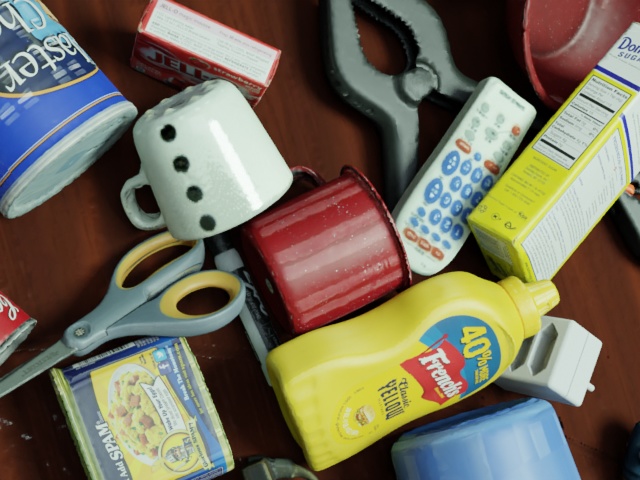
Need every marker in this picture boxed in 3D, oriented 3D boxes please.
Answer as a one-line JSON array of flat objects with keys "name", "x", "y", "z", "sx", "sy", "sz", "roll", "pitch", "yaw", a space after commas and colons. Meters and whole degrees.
[{"name": "marker", "x": -0.050, "y": 0.038, "z": 0.701, "sx": 0.020, "sy": 0.020, "sz": 0.121, "roll": -24, "pitch": 88, "yaw": -16}]

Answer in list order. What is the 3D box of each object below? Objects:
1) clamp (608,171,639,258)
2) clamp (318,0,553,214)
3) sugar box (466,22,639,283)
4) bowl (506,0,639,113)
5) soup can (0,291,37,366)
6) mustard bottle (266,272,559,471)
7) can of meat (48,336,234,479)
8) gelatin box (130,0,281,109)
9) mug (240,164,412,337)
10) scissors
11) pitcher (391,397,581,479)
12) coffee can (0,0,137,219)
[{"name": "clamp", "x": 0.280, "y": 0.006, "z": 0.778, "sx": 0.171, "sy": 0.039, "sz": 0.120, "roll": 18, "pitch": 72, "yaw": -4}, {"name": "clamp", "x": 0.074, "y": -0.107, "z": 0.745, "sx": 0.164, "sy": 0.036, "sz": 0.210, "roll": -30, "pitch": 93, "yaw": -18}, {"name": "sugar box", "x": 0.176, "y": -0.052, "z": 0.720, "sx": 0.048, "sy": 0.093, "sz": 0.176, "roll": 34, "pitch": 80, "yaw": 30}, {"name": "bowl", "x": 0.183, "y": -0.168, "z": 0.750, "sx": 0.161, "sy": 0.055, "sz": 0.162, "roll": -15, "pitch": 117, "yaw": -32}, {"name": "soup can", "x": -0.229, "y": 0.040, "z": 0.632, "sx": 0.102, "sy": 0.069, "sz": 0.068, "roll": 42, "pitch": 74, "yaw": -4}, {"name": "mustard bottle", "x": 0.065, "y": 0.071, "z": 0.679, "sx": 0.191, "sy": 0.058, "sz": 0.096, "roll": -24, "pitch": 131, "yaw": -9}, {"name": "can of meat", "x": -0.110, "y": 0.112, "z": 0.656, "sx": 0.083, "sy": 0.057, "sz": 0.102, "roll": -20, "pitch": 87, "yaw": -17}, {"name": "gelatin box", "x": -0.076, "y": -0.117, "z": 0.691, "sx": 0.089, "sy": 0.073, "sz": 0.030, "roll": 22, "pitch": 77, "yaw": -10}, {"name": "mug", "x": -0.005, "y": 0.001, "z": 0.688, "sx": 0.081, "sy": 0.093, "sz": 0.117, "roll": -26, "pitch": 63, "yaw": -12}, {"name": "scissors", "x": -0.122, "y": 0.061, "z": 0.633, "sx": 0.096, "sy": 0.016, "sz": 0.201, "roll": 21, "pitch": 47, "yaw": 23}, {"name": "pitcher", "x": 0.137, "y": 0.224, "z": 0.659, "sx": 0.149, "sy": 0.145, "sz": 0.243, "roll": -14, "pitch": 82, "yaw": -17}, {"name": "coffee can", "x": -0.195, "y": -0.098, "z": 0.643, "sx": 0.102, "sy": 0.103, "sz": 0.140, "roll": -41, "pitch": 92, "yaw": -16}]
